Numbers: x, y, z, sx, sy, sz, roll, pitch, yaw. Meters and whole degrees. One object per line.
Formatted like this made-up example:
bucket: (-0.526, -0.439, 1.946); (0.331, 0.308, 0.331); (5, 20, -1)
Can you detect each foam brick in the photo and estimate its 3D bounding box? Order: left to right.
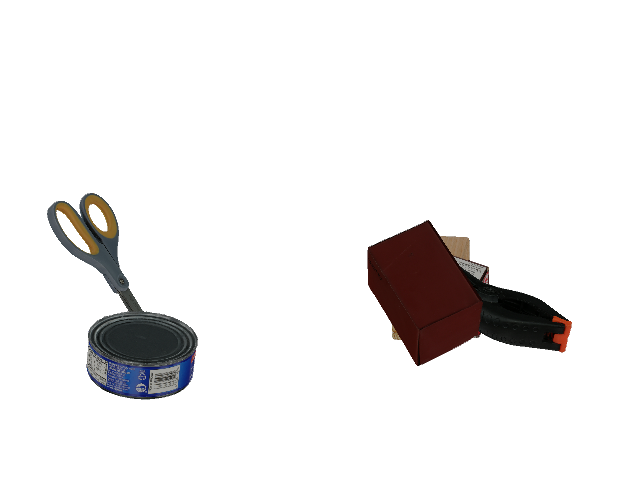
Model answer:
foam brick: (0.072, 0.036, 0.750); (0.051, 0.078, 0.053); (-23, -32, -12)

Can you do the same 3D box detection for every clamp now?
clamp: (0.150, 0.056, 0.988); (0.172, 0.039, 0.120); (19, 30, 17)

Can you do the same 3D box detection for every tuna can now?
tuna can: (-0.141, 0.090, 0.845); (0.086, 0.034, 0.086); (8, 22, -3)

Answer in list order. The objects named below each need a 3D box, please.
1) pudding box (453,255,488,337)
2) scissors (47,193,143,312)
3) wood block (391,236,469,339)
pudding box: (0.129, 0.052, 1.176); (0.114, 0.039, 0.090); (18, -38, 23)
scissors: (-0.214, 0.029, 1.147); (0.016, 0.201, 0.096); (-28, 21, 31)
wood block: (0.170, 0.070, 1.620); (0.091, 0.090, 0.206); (4, 22, 13)
